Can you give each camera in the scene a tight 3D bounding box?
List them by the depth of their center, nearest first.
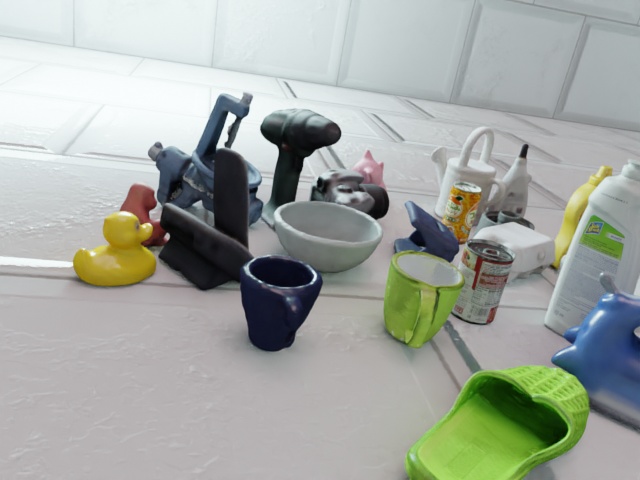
[{"bbox_3d":[0.064,-0.070,1.025,0.137,0.101,0.142,-3,26,-28],"label":"camera"}]

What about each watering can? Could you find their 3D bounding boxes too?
[{"bbox_3d":[0.299,-0.138,1.166,0.172,0.194,0.101,20,25,21],"label":"watering can"}]

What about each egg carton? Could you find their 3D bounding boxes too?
[{"bbox_3d":[0.326,0.021,0.968,0.151,0.069,0.107,-11,31,-40],"label":"egg carton"}]

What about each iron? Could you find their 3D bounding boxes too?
[{"bbox_3d":[0.405,0.139,0.633,0.257,0.141,0.119,22,26,26],"label":"iron"}]

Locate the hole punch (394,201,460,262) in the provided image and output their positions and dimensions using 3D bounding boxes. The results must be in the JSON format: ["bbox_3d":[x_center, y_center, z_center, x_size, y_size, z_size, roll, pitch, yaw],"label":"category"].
[{"bbox_3d":[0.181,-0.009,0.947,0.101,0.091,0.108,9,23,-4],"label":"hole punch"}]

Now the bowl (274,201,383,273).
[{"bbox_3d":[0.008,0.003,0.864,0.167,0.075,0.167,9,23,-4],"label":"bowl"}]

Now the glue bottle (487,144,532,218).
[{"bbox_3d":[0.401,-0.114,1.181,0.078,0.173,0.037,4,24,-14],"label":"glue bottle"}]

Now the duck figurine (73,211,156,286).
[{"bbox_3d":[-0.258,0.006,0.727,0.105,0.086,0.077,-10,30,-40],"label":"duck figurine"}]

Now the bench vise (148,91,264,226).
[{"bbox_3d":[-0.185,-0.140,0.928,0.207,0.220,0.121,9,23,-3],"label":"bench vise"}]

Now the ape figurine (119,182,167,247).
[{"bbox_3d":[-0.257,-0.038,0.824,0.076,0.092,0.077,-5,28,-33],"label":"ape figurine"}]

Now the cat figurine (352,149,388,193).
[{"bbox_3d":[0.099,-0.123,1.143,0.067,0.118,0.128,20,25,22],"label":"cat figurine"}]

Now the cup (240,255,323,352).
[{"bbox_3d":[-0.044,0.082,0.632,0.092,0.095,0.117,2,24,-19],"label":"cup"}]

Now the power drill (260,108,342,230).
[{"bbox_3d":[-0.041,-0.122,0.963,0.076,0.208,0.228,-4,27,-30],"label":"power drill"}]

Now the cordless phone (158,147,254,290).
[{"bbox_3d":[-0.145,-0.043,0.762,0.147,0.185,0.094,25,27,31],"label":"cordless phone"}]
